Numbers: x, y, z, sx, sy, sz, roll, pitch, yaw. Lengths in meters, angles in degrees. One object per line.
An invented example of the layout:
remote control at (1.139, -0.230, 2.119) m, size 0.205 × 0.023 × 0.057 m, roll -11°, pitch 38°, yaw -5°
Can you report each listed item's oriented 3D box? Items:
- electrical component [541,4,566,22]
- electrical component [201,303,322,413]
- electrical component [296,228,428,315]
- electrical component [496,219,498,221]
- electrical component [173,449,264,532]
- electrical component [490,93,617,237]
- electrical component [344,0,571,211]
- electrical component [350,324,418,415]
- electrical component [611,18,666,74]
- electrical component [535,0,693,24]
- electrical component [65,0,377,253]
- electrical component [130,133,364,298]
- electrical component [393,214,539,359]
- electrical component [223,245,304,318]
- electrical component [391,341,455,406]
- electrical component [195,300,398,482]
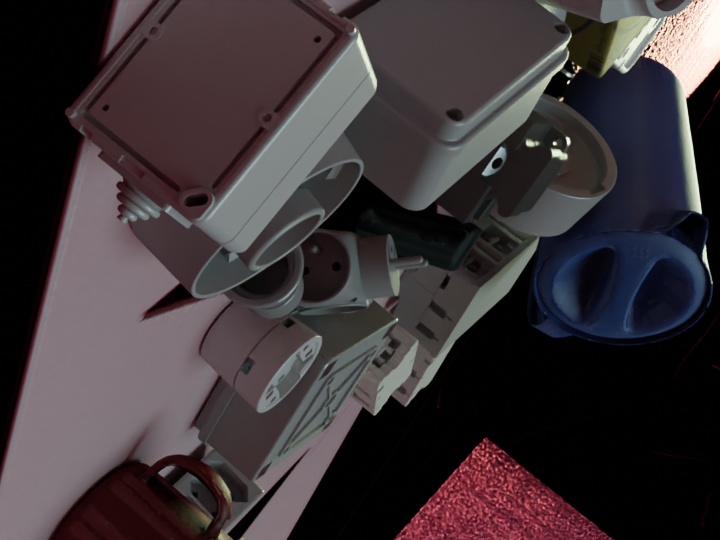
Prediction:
electrical component at (0.092, -0.158, 0.583) m, size 0.079 × 0.044 × 0.077 m, roll -57°, pitch 165°, yaw 22°
electrical component at (-0.057, 0.045, 0.613) m, size 0.055 × 0.047 × 0.055 m, roll -48°, pitch 166°, yaw -16°
electrical component at (0.000, 0.000, 0.634) m, size 0.077 × 0.079 × 0.044 m, roll 26°, pitch 57°, yaw -76°
electrical component at (0.136, -0.070, 0.954) m, size 0.062 × 0.043 × 0.043 m, roll -33°, pitch 157°, yaw -56°
electrical component at (-0.115, 0.170, 0.747) m, size 0.066 × 0.047 × 0.076 m, roll -41°, pitch 175°, yaw -37°
electrical component at (0.124, -0.073, 0.781) m, size 0.108 × 0.108 × 0.060 m, roll -37°, pitch 166°, yaw -46°
electrical component at (0.038, -0.092, 0.507) m, size 0.113 × 0.078 × 0.057 m, roll -41°, pitch 166°, yaw -37°
electrical component at (0.007, 0.071, 0.866) m, size 0.050 × 0.056 × 0.089 m, roll -47°, pitch 166°, yaw -19°
electrical component at (0.175, -0.181, 0.761) m, size 0.053 × 0.059 × 0.095 m, roll -55°, pitch 166°, yaw 14°
electrical component at (0.168, -0.194, 0.542) m, size 0.186 × 0.060 × 0.105 m, roll -22°, pitch 129°, yaw -37°
electrical component at (-0.047, -0.052, 0.367) m, size 0.096 × 0.062 × 0.061 m, roll -51°, pitch 167°, yaw -3°
electrical component at (-0.048, -0.037, 0.449) m, size 0.099 × 0.064 × 0.099 m, roll -38°, pitch 171°, yaw -7°
electrical component at (0.097, 0.000, 0.962) m, size 0.150 × 0.062 × 0.089 m, roll -35°, pitch 159°, yaw -50°
electrical component at (-0.048, 0.003, 0.551) m, size 0.044 × 0.044 × 0.065 m, roll -50°, pitch 171°, yaw -8°
electrical component at (0.048, 0.072, 1.001) m, size 0.050 × 0.056 × 0.089 m, roll -38°, pitch 161°, yaw -45°
electrical component at (-0.040, 0.068, 0.706) m, size 0.108 × 0.056 × 0.109 m, roll -58°, pitch 165°, yaw 26°
